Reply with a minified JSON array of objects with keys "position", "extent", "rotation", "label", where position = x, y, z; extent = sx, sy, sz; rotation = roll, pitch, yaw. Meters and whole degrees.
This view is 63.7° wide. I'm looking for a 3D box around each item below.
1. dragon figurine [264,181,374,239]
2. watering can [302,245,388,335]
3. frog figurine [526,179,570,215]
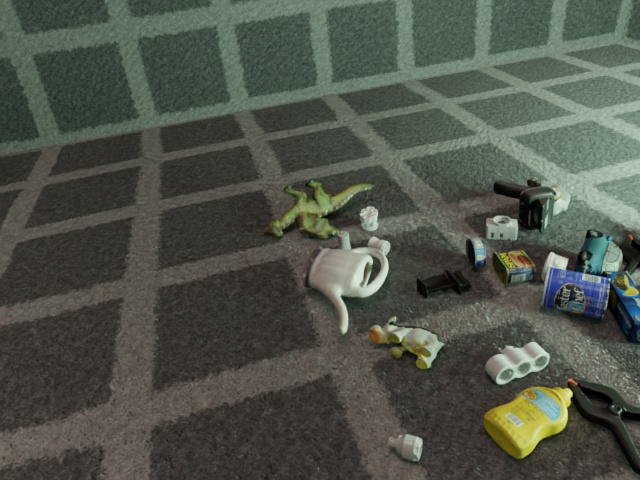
[{"position":[0.005,-0.089,1.761],"extent":[0.410,0.119,0.249],"rotation":[-10,49,-2],"label":"dragon figurine"},{"position":[0.050,0.113,1.396],"extent":[0.225,0.102,0.354],"rotation":[9,35,25],"label":"watering can"},{"position":[0.742,-0.129,1.682],"extent":[0.138,0.123,0.159],"rotation":[11,-1,41],"label":"frog figurine"}]
